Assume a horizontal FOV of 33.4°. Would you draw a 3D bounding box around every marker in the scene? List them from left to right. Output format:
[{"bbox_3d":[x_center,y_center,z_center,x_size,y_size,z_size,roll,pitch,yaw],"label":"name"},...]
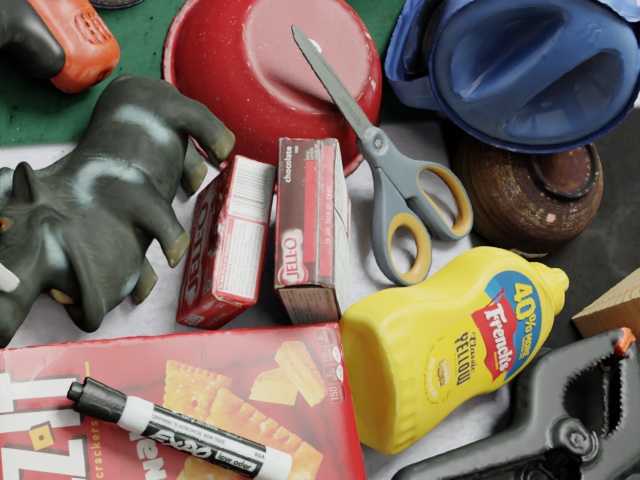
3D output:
[{"bbox_3d":[-0.072,0.098,0.546,0.121,0.020,0.020,24,65,-15],"label":"marker"}]

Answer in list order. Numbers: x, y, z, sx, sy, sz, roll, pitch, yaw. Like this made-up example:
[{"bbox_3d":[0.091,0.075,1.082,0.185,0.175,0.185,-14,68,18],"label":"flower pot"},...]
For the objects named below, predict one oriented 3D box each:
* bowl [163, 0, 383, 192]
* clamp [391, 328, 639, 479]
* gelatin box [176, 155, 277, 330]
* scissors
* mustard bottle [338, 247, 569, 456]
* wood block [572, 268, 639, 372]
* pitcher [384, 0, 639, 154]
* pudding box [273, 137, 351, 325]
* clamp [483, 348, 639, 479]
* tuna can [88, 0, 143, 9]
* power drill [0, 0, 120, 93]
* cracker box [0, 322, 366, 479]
[{"bbox_3d":[-0.018,-0.115,0.701,0.161,0.055,0.162,8,71,-24],"label":"bowl"},{"bbox_3d":[0.144,0.130,0.669,0.164,0.036,0.209,31,55,-1],"label":"clamp"},{"bbox_3d":[-0.057,0.004,0.635,0.030,0.073,0.089,15,69,-19],"label":"gelatin box"},{"bbox_3d":[0.031,-0.041,0.683,0.201,0.016,0.096,35,72,-37],"label":"scissors"},{"bbox_3d":[0.096,0.057,0.686,0.191,0.058,0.096,-23,116,-37],"label":"mustard bottle"},{"bbox_3d":[0.283,0.115,0.750,0.090,0.091,0.206,-30,89,-29],"label":"wood block"},{"bbox_3d":[0.144,-0.184,0.743,0.149,0.145,0.242,20,48,-6],"label":"pitcher"},{"bbox_3d":[-0.004,0.001,0.638,0.039,0.113,0.090,0,72,6],"label":"pudding box"},{"bbox_3d":[0.132,0.149,0.700,0.171,0.039,0.120,-24,74,-32],"label":"clamp"},{"bbox_3d":[-0.136,-0.194,0.682,0.086,0.034,0.086,8,71,-23],"label":"tuna can"},{"bbox_3d":[-0.215,-0.146,0.581,0.184,0.057,0.187,53,37,-1],"label":"power drill"},{"bbox_3d":[-0.081,0.135,0.583,0.213,0.072,0.164,-2,74,-25],"label":"cracker box"}]
